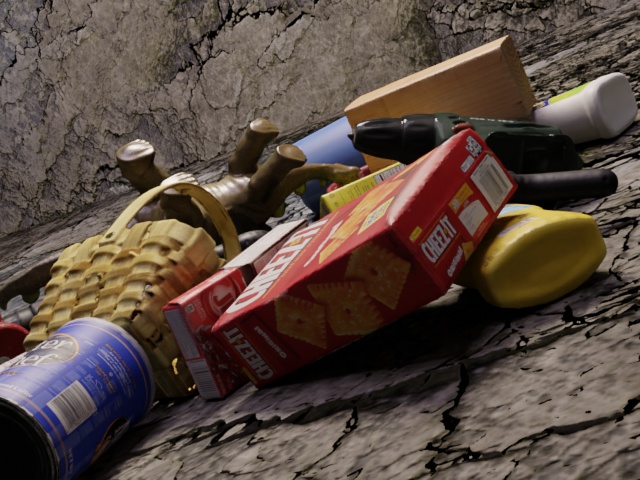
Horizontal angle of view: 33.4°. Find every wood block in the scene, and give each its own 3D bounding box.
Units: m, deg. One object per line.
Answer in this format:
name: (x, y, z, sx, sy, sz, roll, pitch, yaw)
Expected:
wood block: (0.147, -0.165, 1.302, 0.206, 0.091, 0.090, -20, 12, 23)

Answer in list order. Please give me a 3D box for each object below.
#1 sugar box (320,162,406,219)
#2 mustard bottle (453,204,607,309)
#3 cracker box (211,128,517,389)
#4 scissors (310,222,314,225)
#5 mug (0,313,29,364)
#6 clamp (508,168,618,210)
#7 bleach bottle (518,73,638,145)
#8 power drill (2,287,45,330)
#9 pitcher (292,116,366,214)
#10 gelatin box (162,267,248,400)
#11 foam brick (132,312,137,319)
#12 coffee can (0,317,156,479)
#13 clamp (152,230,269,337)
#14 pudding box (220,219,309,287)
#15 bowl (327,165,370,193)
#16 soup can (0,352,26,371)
sugar box: (0.087, -0.053, 1.234, 0.176, 0.048, 0.093, -26, -17, -10)
mustard bottle: (0.146, 0.006, 0.859, 0.096, 0.058, 0.192, -28, 11, -7)
cracker box: (0.033, 0.014, 0.841, 0.214, 0.072, 0.164, -30, 12, 41)
scissors: (0.005, -0.025, 1.432, 0.096, 0.016, 0.201, -12, 14, 44)
mug: (-0.377, 0.123, 1.227, 0.093, 0.117, 0.082, -6, 3, -40)
clamp: (0.164, -0.040, 0.953, 0.171, 0.039, 0.120, 0, -14, -7)
bleach bottle: (0.260, -0.135, 1.329, 0.251, 0.068, 0.102, -16, 11, 42)
power drill: (-0.324, 0.079, 1.370, 0.184, 0.057, 0.188, -23, -4, -24)
pitcher: (0.082, -0.128, 1.535, 0.243, 0.149, 0.145, -24, 26, 11)
gelatin box: (-0.083, 0.077, 0.891, 0.030, 0.089, 0.073, -13, 14, 43)
foam brick: (-0.253, 0.100, 1.238, 0.051, 0.053, 0.078, -12, 14, 46)
coffee can: (-0.207, 0.134, 0.831, 0.103, 0.103, 0.140, -17, 12, 27)
clamp: (-0.111, 0.041, 1.168, 0.209, 0.036, 0.165, -10, -37, -23)
pudding box: (-0.034, 0.042, 0.968, 0.039, 0.090, 0.113, -15, 13, 31)
bowl: (0.092, -0.069, 1.358, 0.162, 0.055, 0.162, -22, 10, 4)
soup can: (-0.282, 0.145, 1.033, 0.102, 0.068, 0.069, -29, 12, -32)
